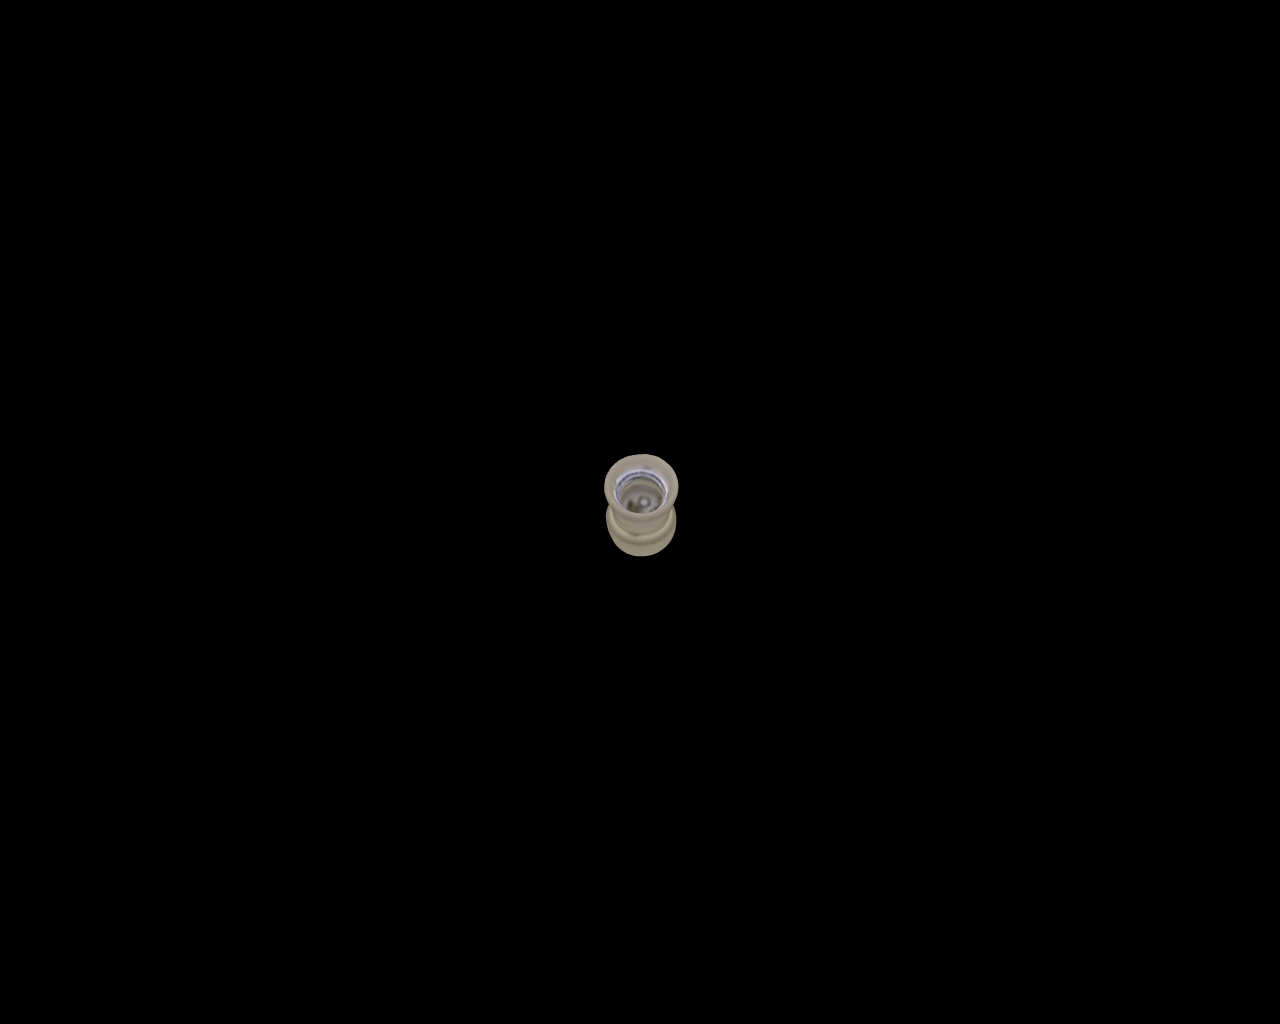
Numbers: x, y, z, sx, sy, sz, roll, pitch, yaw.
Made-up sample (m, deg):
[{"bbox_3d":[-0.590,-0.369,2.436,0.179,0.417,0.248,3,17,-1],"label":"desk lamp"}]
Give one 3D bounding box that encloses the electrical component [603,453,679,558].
[{"bbox_3d":[0.001,-0.003,0.650,0.045,0.045,0.055,0,-31,0],"label":"electrical component"}]
